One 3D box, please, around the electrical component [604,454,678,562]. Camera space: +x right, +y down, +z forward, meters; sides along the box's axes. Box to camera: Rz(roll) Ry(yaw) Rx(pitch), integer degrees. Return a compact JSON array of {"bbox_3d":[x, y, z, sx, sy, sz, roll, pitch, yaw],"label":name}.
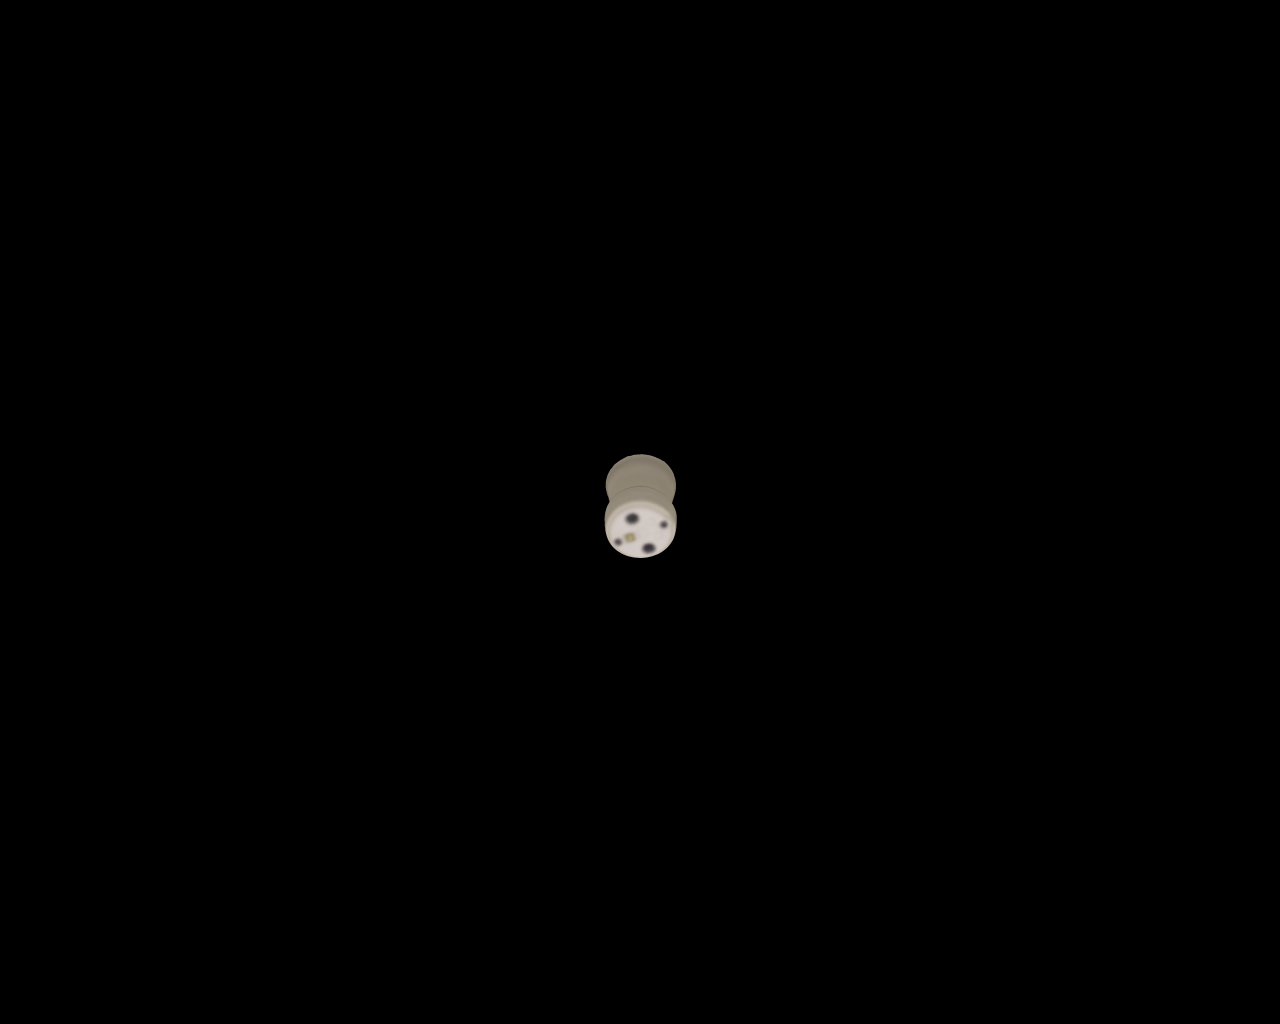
[{"bbox_3d":[0.001,-0.003,0.650,0.045,0.044,0.055,0,34,0],"label":"electrical component"}]
